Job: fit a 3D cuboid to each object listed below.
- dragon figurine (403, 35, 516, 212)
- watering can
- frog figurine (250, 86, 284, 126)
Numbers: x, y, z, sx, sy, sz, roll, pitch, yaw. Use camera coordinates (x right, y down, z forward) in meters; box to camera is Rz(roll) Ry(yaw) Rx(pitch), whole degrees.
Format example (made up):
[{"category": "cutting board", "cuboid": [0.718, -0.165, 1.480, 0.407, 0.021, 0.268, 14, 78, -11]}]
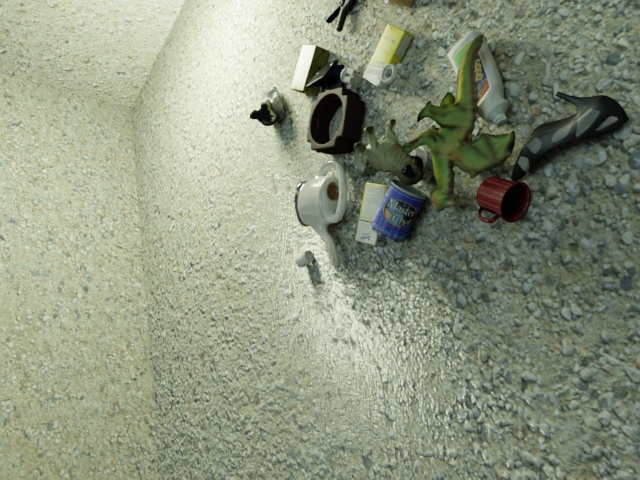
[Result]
[{"category": "dragon figurine", "cuboid": [0.349, -0.255, 1.206, 0.246, 0.122, 0.405, 40, 113, 33]}, {"category": "watering can", "cuboid": [0.005, -0.083, 1.654, 0.223, 0.104, 0.350, -8, 75, 53]}, {"category": "frog figurine", "cuboid": [-0.194, -0.535, 2.061, 0.134, 0.122, 0.163, -56, 6, 40]}]
